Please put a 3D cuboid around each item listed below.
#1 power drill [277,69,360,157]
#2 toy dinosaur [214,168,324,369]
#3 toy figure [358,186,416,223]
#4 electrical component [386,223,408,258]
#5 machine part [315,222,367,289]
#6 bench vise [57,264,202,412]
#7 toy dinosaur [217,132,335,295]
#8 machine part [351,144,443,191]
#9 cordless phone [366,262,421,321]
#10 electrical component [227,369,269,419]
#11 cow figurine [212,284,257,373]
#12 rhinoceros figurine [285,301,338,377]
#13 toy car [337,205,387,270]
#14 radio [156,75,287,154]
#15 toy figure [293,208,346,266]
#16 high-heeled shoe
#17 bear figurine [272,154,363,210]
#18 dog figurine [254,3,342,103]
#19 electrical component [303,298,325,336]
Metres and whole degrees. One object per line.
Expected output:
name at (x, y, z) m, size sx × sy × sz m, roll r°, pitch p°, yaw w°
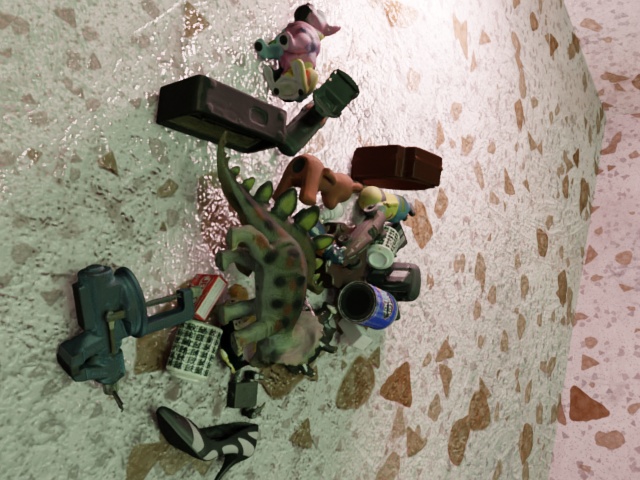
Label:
power drill at (0.002, -0.292, 1.179) m, size 0.086 × 0.207 × 0.232 m, roll 46°, pitch 66°, yaw -15°
toy dinosaur at (-0.085, 0.074, 0.978) m, size 0.192 × 0.131 × 0.404 m, roll -4°, pitch 105°, yaw -31°
toy figure at (0.178, -0.092, 1.452) m, size 0.180 × 0.089 × 0.082 m, roll 4°, pitch 131°, yaw -42°
electrical component at (0.213, -0.011, 1.519) m, size 0.119 × 0.048 × 0.074 m, roll -42°, pitch 120°, yaw -38°
machine part at (0.050, 0.040, 1.329) m, size 0.179 × 0.056 × 0.179 m, roll -2°, pitch 92°, yaw -49°
bench vise at (-0.302, 0.136, 0.888) m, size 0.240 × 0.129 × 0.223 m, roll -15°, pitch 100°, yaw -40°
toy dinosaur at (-0.093, -0.013, 1.079) m, size 0.198 × 0.105 × 0.470 m, roll -47°, pitch 136°, yaw -5°
machine part at (0.196, -0.181, 1.385) m, size 0.201 × 0.202 × 0.087 m, roll 9°, pitch 85°, yaw -48°
cordless phone at (0.208, 0.151, 1.440) m, size 0.089 × 0.147 × 0.184 m, roll -51°, pitch 131°, yaw -44°
electrical component at (-0.149, 0.315, 1.111) m, size 0.078 × 0.045 × 0.102 m, roll 19°, pitch 75°, yaw -48°
cow figurine at (-0.171, 0.177, 1.077) m, size 0.098 × 0.068 × 0.167 m, roll -26°, pitch 108°, yaw -39°
rhinoceros figurine at (-0.019, 0.227, 1.245) m, size 0.112 × 0.073 × 0.190 m, roll 53°, pitch 54°, yaw -20°
toy car at (0.108, -0.007, 1.315) m, size 0.202 × 0.053 × 0.089 m, roll -46°, pitch 127°, yaw -43°
radio at (-0.178, -0.232, 1.021) m, size 0.229 × 0.131 × 0.073 m, roll 10°, pitch 81°, yaw -48°
toy figure at (-0.001, -0.005, 1.229) m, size 0.154 × 0.064 × 0.058 m, roll 49°, pitch 16°, yaw 1°
high-heeled shoe at (-0.203, 0.354, 1.028) m, size 0.145 × 0.086 × 0.248 m, roll -53°, pitch 131°, yaw -37°
bear figurine at (0.002, -0.113, 1.236) m, size 0.195 × 0.120 × 0.132 m, roll 32°, pitch 70°, yaw -49°
dog figurine at (-0.031, -0.424, 1.210) m, size 0.219 × 0.109 × 0.191 m, roll -41°, pitch 118°, yaw -43°
electrical component at (-0.058, 0.184, 1.138) m, size 0.115 × 0.058 × 0.134 m, roll -27°, pitch 145°, yaw -6°
